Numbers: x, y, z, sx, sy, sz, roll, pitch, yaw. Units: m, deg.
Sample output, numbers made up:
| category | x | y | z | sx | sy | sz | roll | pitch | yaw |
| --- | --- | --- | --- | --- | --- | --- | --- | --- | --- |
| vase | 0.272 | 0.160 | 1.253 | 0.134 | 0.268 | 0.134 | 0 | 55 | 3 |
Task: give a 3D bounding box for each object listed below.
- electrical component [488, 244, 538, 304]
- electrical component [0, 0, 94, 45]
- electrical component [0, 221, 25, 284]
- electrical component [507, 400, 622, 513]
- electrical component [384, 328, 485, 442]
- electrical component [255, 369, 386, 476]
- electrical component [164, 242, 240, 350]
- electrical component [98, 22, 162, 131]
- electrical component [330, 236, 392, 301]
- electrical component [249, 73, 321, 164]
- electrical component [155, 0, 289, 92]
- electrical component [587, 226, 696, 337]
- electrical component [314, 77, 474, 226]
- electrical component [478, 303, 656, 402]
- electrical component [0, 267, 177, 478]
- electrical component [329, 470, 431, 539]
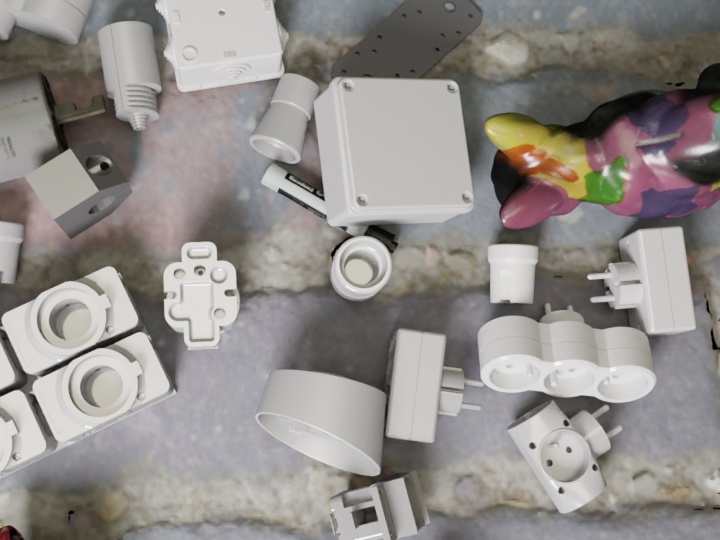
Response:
| category | x | y | z | sx | sy | sz | roll | pitch | yaw |
| --- | --- | --- | --- | --- | --- | --- | --- | --- | --- |
| electrical component | 0.122 | 0.004 | 0.862 | 0.040 | 0.040 | 0.046 | 2 | 87 | -5 |
| electrical component | -0.288 | -0.206 | 0.847 | 0.138 | 0.052 | 0.073 | 20 | 80 | -2 |
| electrical component | -0.280 | -0.014 | 0.824 | 0.040 | 0.040 | 0.046 | 4 | 87 | -5 |
| electrical component | 0.169 | 0.136 | 0.842 | 0.079 | 0.044 | 0.077 | -32 | 85 | -10 |
| electrical component | 0.059 | 0.093 | 0.837 | 0.076 | 0.047 | 0.083 | 8 | 80 | -4 |
| electrical component | -0.028 | 0.111 | 0.801 | 0.099 | 0.099 | 0.064 | 12 | 74 | -4 |
| electrical component | -0.121 | 0.022 | 0.825 | 0.058 | 0.057 | 0.078 | -2 | 81 | -6 |
| electrical component | -0.181 | -0.151 | 0.853 | 0.043 | 0.043 | 0.081 | -9 | 82 | -7 |
| electrical component | 0.000 | 0.000 | 0.841 | 0.045 | 0.055 | 0.045 | 1 | 81 | -6 |
| electrical component | -0.057 | -0.124 | 0.864 | 0.044 | 0.044 | 0.065 | 21 | 75 | -2 |
| electrical component | -0.111 | -0.198 | 0.866 | 0.100 | 0.048 | 0.099 | -10 | 81 | -8 |
| electrical component | 0.221 | 0.012 | 0.866 | 0.076 | 0.047 | 0.083 | -4 | 81 | -7 |
| electrical component | 0.026 | -0.092 | 0.846 | 0.109 | 0.056 | 0.108 | -3 | 81 | -24 |
| electrical component | 0.161 | 0.057 | 0.851 | 0.138 | 0.052 | 0.073 | 6 | 51 | -7 |
| electrical component | -0.246 | 0.084 | 0.801 | 0.186 | 0.060 | 0.105 | -26 | 84 | -9 |
| electrical component | 0.014 | 0.180 | 0.808 | 0.064 | 0.081 | 0.042 | -16 | 82 | 15 |
